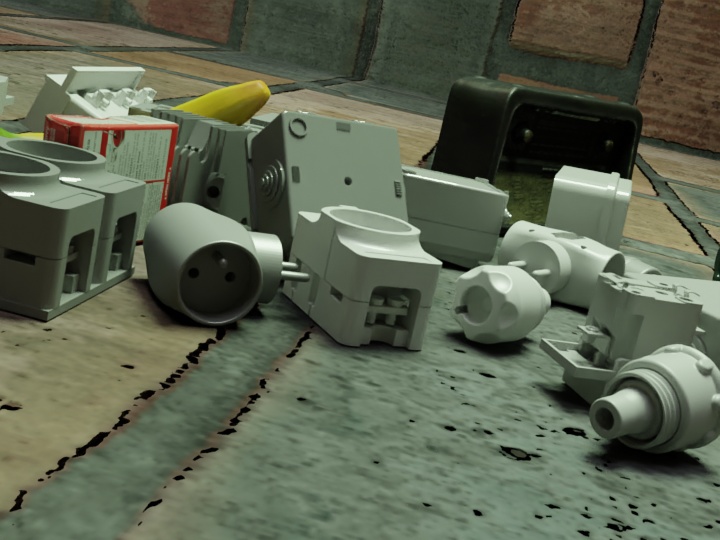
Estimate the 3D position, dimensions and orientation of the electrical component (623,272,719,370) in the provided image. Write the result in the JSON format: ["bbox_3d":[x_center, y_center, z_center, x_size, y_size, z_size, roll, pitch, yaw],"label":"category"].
[{"bbox_3d":[0.204,0.040,0.614,0.100,0.048,0.100,5,15,-29],"label":"electrical component"}]

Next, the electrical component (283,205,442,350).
[{"bbox_3d":[0.000,0.000,0.579,0.050,0.055,0.089,6,15,-27],"label":"electrical component"}]

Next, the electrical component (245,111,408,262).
[{"bbox_3d":[-0.019,-0.046,0.662,0.100,0.099,0.048,4,-19,-31],"label":"electrical component"}]

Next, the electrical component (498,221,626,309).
[{"bbox_3d":[0.129,-0.002,0.732,0.077,0.043,0.079,21,16,34],"label":"electrical component"}]

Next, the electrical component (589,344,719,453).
[{"bbox_3d":[0.128,0.060,0.475,0.062,0.048,0.048,-7,23,-38],"label":"electrical component"}]

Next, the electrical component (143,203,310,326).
[{"bbox_3d":[-0.066,-0.003,0.557,0.079,0.043,0.077,7,14,-25],"label":"electrical component"}]

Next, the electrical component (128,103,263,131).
[{"bbox_3d":[-0.125,-0.089,0.838,0.113,0.057,0.078,12,12,-1],"label":"electrical component"}]

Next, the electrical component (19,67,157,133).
[{"bbox_3d":[-0.213,-0.124,0.882,0.063,0.078,0.121,36,16,5],"label":"electrical component"}]

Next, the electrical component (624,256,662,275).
[{"bbox_3d":[0.200,0.014,0.750,0.035,0.035,0.061,2,19,-37],"label":"electrical component"}]

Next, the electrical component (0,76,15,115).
[{"bbox_3d":[-0.319,-0.116,0.756,0.121,0.063,0.078,12,13,0],"label":"electrical component"}]

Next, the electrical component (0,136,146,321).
[{"bbox_3d":[-0.214,-0.038,0.533,0.186,0.060,0.105,14,13,7],"label":"electrical component"}]

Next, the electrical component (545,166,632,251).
[{"bbox_3d":[0.180,-0.038,0.853,0.057,0.078,0.113,12,13,12],"label":"electrical component"}]

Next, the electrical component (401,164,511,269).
[{"bbox_3d":[0.063,-0.039,0.786,0.096,0.061,0.061,11,11,-12],"label":"electrical component"}]

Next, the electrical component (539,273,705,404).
[{"bbox_3d":[0.137,0.036,0.538,0.081,0.063,0.042,8,13,-18],"label":"electrical component"}]

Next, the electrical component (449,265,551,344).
[{"bbox_3d":[0.083,0.019,0.605,0.043,0.043,0.062,24,16,40],"label":"electrical component"}]
